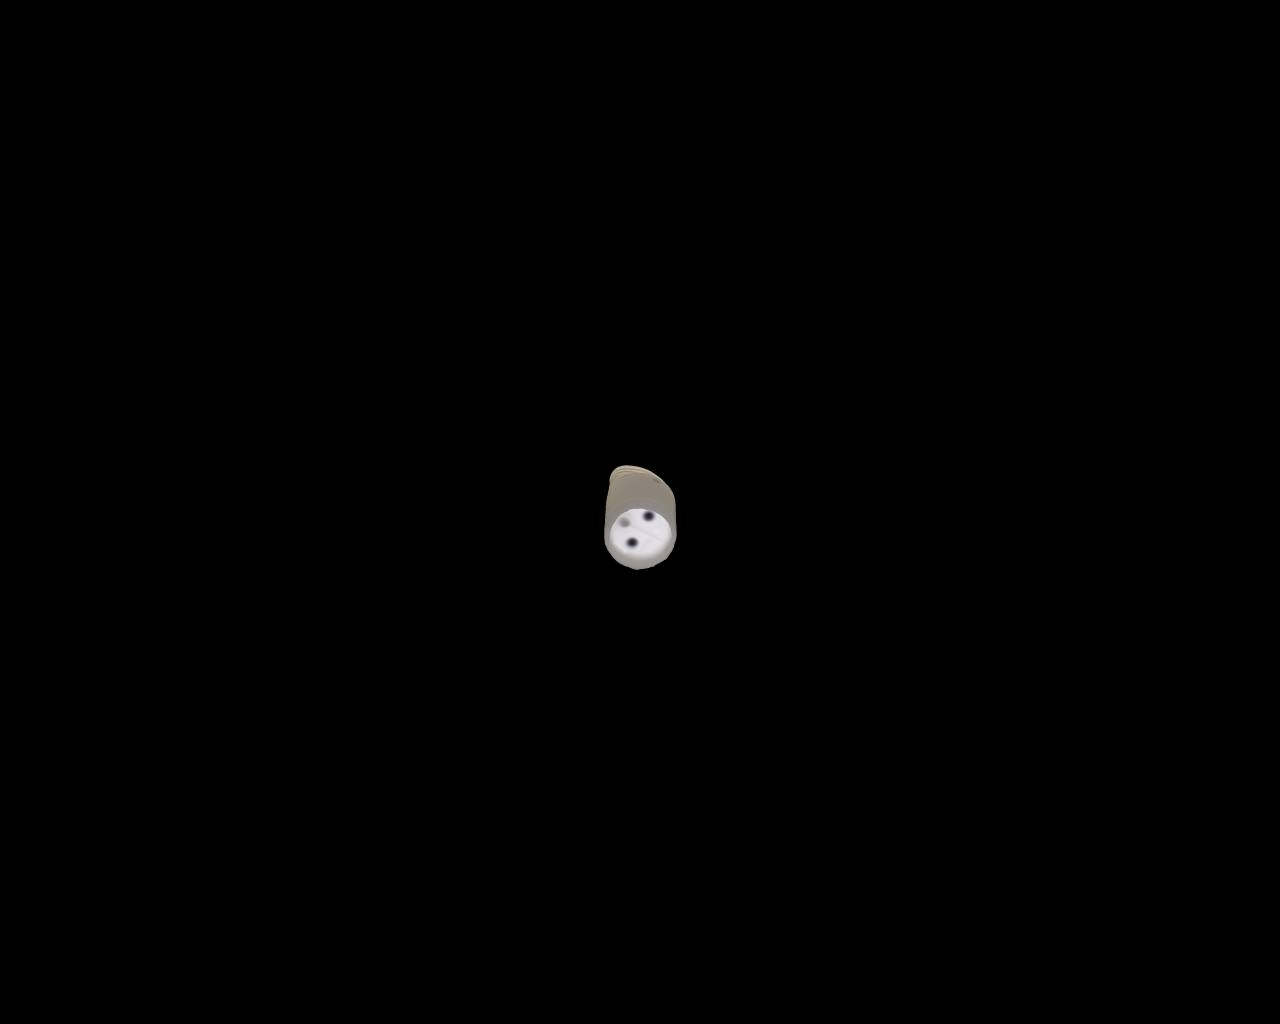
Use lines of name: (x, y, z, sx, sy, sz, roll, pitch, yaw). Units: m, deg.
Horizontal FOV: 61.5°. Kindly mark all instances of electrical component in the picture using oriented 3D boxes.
electrical component: (0.001, -0.003, 0.650, 0.043, 0.043, 0.081, 0, 27, 0)
